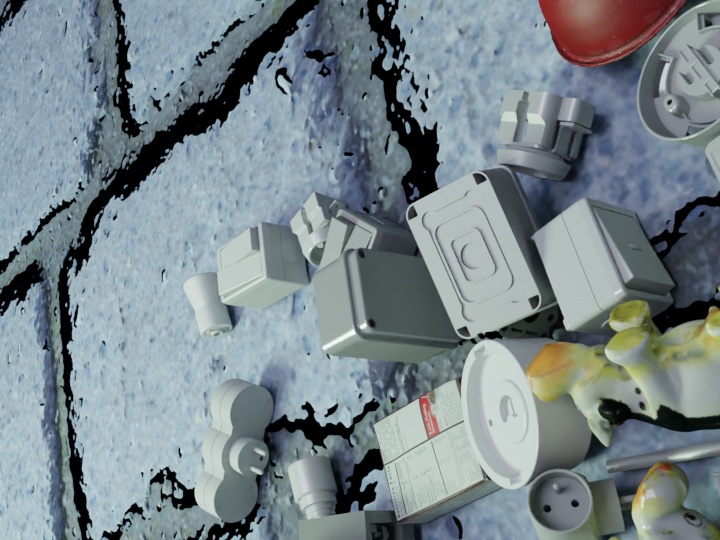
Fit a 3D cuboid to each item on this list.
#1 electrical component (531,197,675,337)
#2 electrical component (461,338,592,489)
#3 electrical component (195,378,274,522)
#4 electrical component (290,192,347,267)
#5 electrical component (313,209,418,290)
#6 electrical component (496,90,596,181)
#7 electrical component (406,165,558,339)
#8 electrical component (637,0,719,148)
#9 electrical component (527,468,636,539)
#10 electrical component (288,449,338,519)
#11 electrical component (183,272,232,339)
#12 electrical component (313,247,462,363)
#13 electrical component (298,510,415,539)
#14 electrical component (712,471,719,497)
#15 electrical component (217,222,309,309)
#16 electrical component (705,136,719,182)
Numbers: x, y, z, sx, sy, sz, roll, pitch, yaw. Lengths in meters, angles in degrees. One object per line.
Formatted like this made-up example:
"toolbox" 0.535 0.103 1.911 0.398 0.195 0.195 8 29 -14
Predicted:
"electrical component" 0.172 -0.008 0.761 0.061 0.062 0.096 -40 54 37
"electrical component" 0.126 0.100 0.784 0.108 0.060 0.108 173 90 -67
"electrical component" -0.116 0.182 1.064 0.074 0.052 0.138 11 90 50
"electrical component" -0.035 -0.036 1.023 0.066 0.048 0.055 -49 42 32
"electrical component" 0.000 0.000 0.961 0.062 0.061 0.096 32 106 48
"electrical component" 0.138 -0.102 0.825 0.078 0.058 0.057 15 91 50
"electrical component" 0.096 -0.014 0.806 0.078 0.057 0.113 -27 84 32
"electrical component" 0.233 -0.128 0.713 0.099 0.064 0.099 -14 71 47
"electrical component" 0.158 0.164 0.738 0.079 0.077 0.044 -13 61 8
"electrical component" -0.040 0.205 0.980 0.040 0.040 0.078 -40 54 37
"electrical component" -0.162 0.041 1.159 0.044 0.044 0.065 -40 59 38
"electrical component" 0.025 0.030 0.886 0.057 0.113 0.078 -31 59 45
"electrical component" 0.003 0.280 0.896 0.089 0.062 0.150 -22 66 45
"electrical component" 0.255 0.131 0.650 0.078 0.040 0.040 -13 72 48
"electrical component" -0.106 -0.002 1.086 0.096 0.061 0.061 -28 61 43
"electrical component" 0.281 -0.035 0.639 0.089 0.062 0.150 -40 54 37
